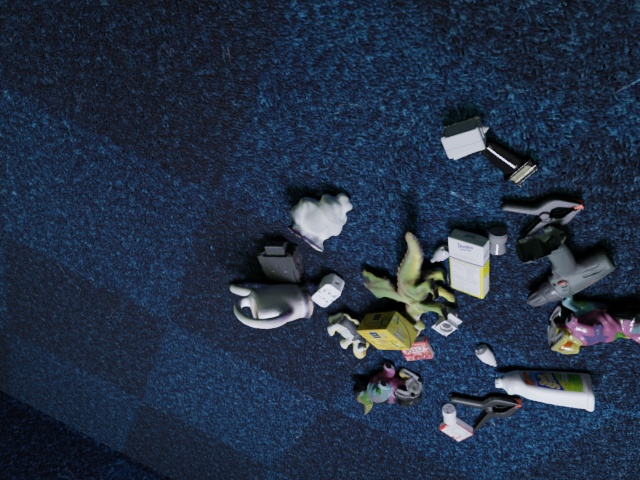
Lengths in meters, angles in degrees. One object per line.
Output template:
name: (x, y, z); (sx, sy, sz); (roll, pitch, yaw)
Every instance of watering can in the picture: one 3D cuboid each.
watering can: (-0.149, 0.175, 1.528); (0.225, 0.351, 0.103); (-7, 106, -17)

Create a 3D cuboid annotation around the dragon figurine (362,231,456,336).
dragon figurine: (0.218, 0.121, 1.380); (0.242, 0.125, 0.403); (-5, 131, 35)

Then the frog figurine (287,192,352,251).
frog figurine: (0.004, -0.068, 1.341); (0.137, 0.123, 0.159); (39, 94, -1)
